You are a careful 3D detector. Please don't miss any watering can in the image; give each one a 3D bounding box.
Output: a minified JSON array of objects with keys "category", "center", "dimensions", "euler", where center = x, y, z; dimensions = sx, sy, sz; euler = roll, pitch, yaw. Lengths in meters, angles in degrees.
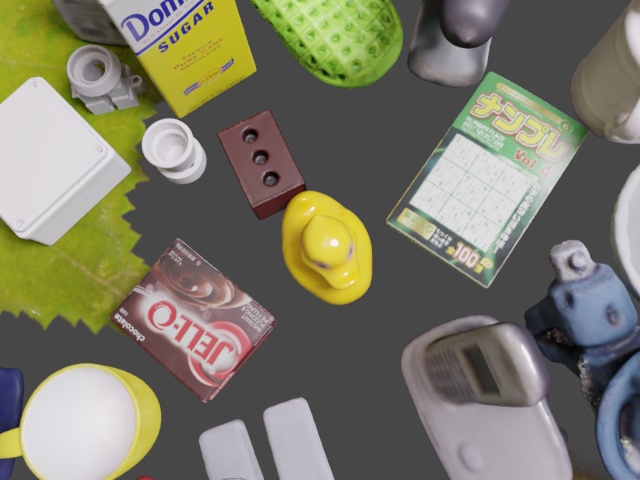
[{"category":"watering can","center":[0.281,-0.162,0.446],"dimensions":[0.101,0.194,0.173],"euler":[7,79,4]}]

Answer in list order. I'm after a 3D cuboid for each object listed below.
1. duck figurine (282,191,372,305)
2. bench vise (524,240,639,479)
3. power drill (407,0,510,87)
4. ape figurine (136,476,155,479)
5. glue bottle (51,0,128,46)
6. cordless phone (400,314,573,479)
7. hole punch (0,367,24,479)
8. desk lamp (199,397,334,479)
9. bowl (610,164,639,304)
[{"category":"duck figurine","center":[0.004,0.002,0.480],"dimensions":[0.077,0.086,0.104],"euler":[-27,79,-3]},{"category":"bench vise","center":[0.221,0.099,0.384],"dimensions":[0.207,0.220,0.121],"euler":[43,84,10]},{"category":"power drill","center":[0.122,-0.211,0.455],"dimensions":[0.075,0.208,0.230],"euler":[13,80,5]},{"category":"ape figurine","center":[-0.135,0.224,0.438],"dimensions":[0.076,0.092,0.078],"euler":[-27,79,-3]},{"category":"glue bottle","center":[-0.207,-0.227,0.489],"dimensions":[0.078,0.173,0.037],"euler":[9,79,4]},{"category":"cordless phone","center":[0.126,0.123,0.400],"dimensions":[0.094,0.185,0.147],"euler":[-26,79,-3]},{"category":"hole punch","center":[-0.310,0.155,0.459],"dimensions":[0.101,0.091,0.109],"euler":[0,79,3]},{"category":"desk lamp","center":[-0.034,0.224,0.372],"dimensions":[0.118,0.213,0.203],"euler":[-20,79,-2]},{"category":"bowl","center":[0.313,0.003,0.473],"dimensions":[0.167,0.075,0.167],"euler":[0,79,2]}]
